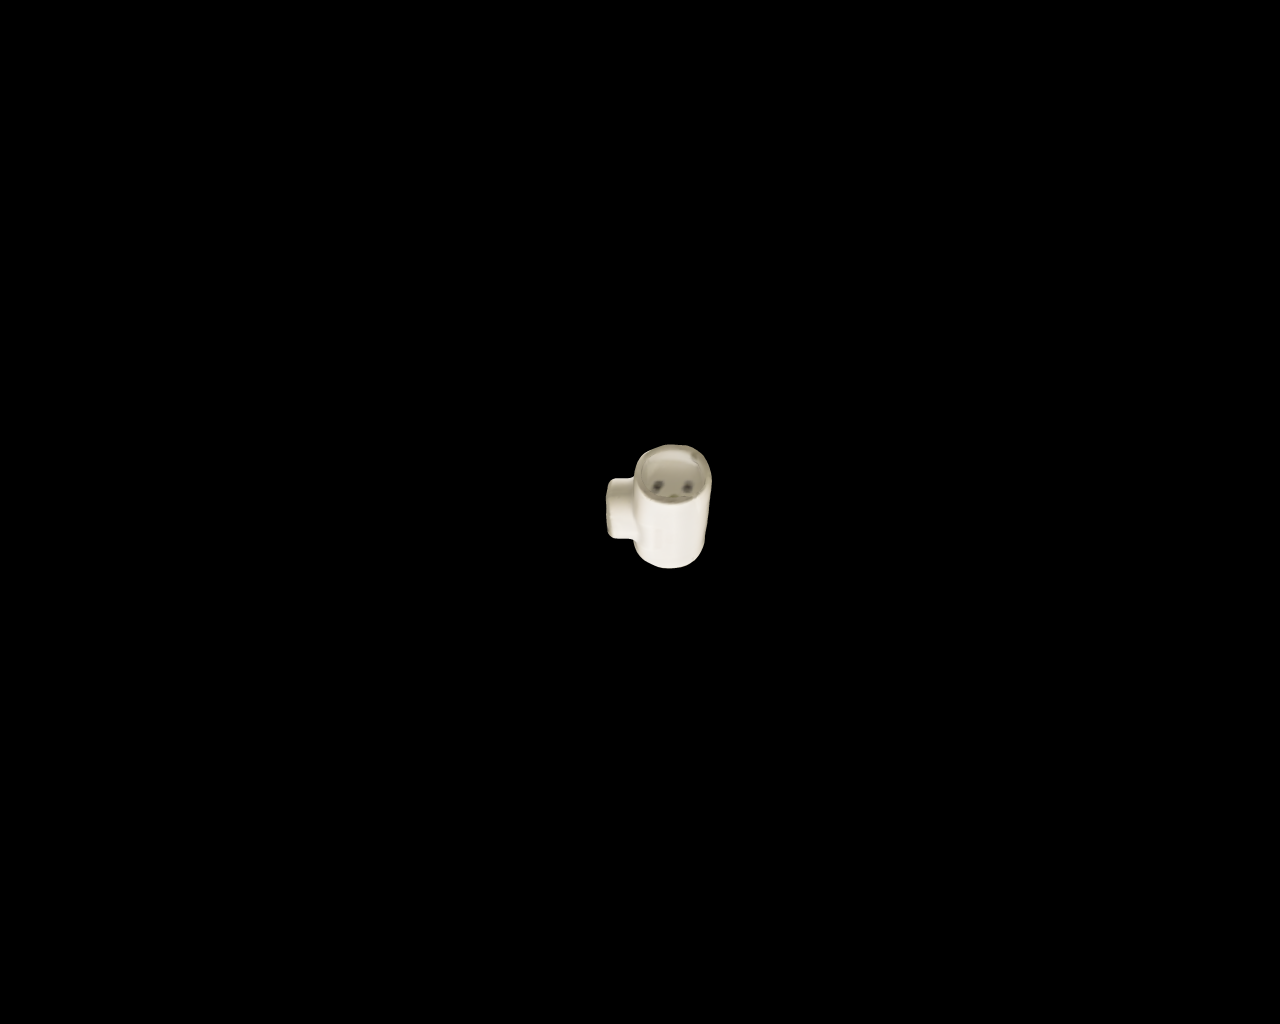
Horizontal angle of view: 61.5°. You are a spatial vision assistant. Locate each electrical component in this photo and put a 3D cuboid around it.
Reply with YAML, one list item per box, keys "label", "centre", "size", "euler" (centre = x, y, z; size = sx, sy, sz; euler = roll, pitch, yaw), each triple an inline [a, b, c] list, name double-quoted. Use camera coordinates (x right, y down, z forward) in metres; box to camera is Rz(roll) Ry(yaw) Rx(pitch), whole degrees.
- label: "electrical component"
  centre: [0.001, -0.003, 0.650]
  size: [0.079, 0.043, 0.077]
  euler: [0, -32, 0]
